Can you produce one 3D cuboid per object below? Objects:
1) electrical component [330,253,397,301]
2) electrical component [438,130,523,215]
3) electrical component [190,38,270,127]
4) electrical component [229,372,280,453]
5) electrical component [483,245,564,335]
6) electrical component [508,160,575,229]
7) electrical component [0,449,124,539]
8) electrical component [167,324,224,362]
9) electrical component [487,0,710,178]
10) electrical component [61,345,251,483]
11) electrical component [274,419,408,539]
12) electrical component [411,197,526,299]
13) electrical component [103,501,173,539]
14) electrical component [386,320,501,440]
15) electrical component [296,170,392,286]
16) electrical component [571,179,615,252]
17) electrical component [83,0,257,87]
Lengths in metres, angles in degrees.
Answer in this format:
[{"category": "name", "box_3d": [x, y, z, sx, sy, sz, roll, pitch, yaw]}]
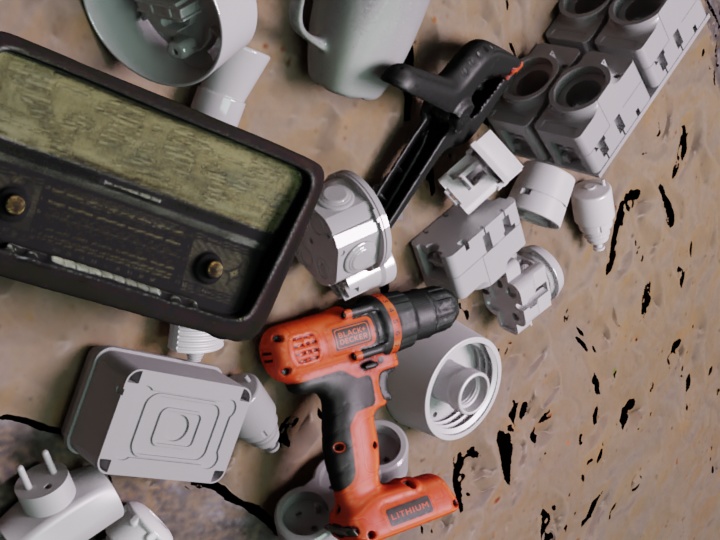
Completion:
[{"category": "electrical component", "box_3d": [0.000, 0.000, 0.870, 0.046, 0.040, 0.040, -27, 123, -27]}, {"category": "electrical component", "box_3d": [0.100, -0.080, 0.909, 0.064, 0.042, 0.081, -41, 176, 7]}, {"category": "electrical component", "box_3d": [-0.093, -0.123, 0.733, 0.044, 0.044, 0.065, 13, 102, -45]}, {"category": "electrical component", "box_3d": [-0.084, 0.114, 0.835, 0.040, 0.040, 0.078, -45, 132, -21]}, {"category": "electrical component", "box_3d": [0.153, 0.013, 1.005, 0.057, 0.058, 0.078, -34, 127, -25]}, {"category": "electrical component", "box_3d": [0.166, -0.070, 0.988, 0.055, 0.055, 0.047, 27, 83, -45]}, {"category": "electrical component", "box_3d": [-0.210, 0.158, 0.731, 0.077, 0.043, 0.079, -32, 126, -30]}, {"category": "electrical component", "box_3d": [-0.114, 0.026, 0.769, 0.043, 0.043, 0.081, -4, 109, -42]}, {"category": "electrical component", "box_3d": [0.207, -0.181, 0.944, 0.186, 0.105, 0.060, -54, 134, -13]}, {"category": "electrical component", "box_3d": [-0.144, 0.102, 0.762, 0.113, 0.057, 0.078, 17, 94, -45]}, {"category": "electrical component", "box_3d": [-0.013, 0.196, 0.927, 0.138, 0.052, 0.073, -40, 151, -25]}, {"category": "electrical component", "box_3d": [0.097, -0.021, 0.944, 0.089, 0.050, 0.055, -40, 129, -25]}, {"category": "electrical component", "box_3d": [-0.171, 0.204, 0.787, 0.062, 0.048, 0.048, -44, 131, -13]}, {"category": "electrical component", "box_3d": [0.082, 0.101, 0.971, 0.108, 0.060, 0.108, -18, 118, -38]}, {"category": "electrical component", "box_3d": [-0.017, -0.031, 0.814, 0.051, 0.080, 0.080, -26, 123, -28]}, {"category": "electrical component", "box_3d": [0.232, -0.053, 1.065, 0.040, 0.040, 0.078, -36, 128, -27]}, {"category": "electrical component", "box_3d": [-0.114, -0.165, 0.659, 0.064, 0.099, 0.099, -40, 130, -33]}]
